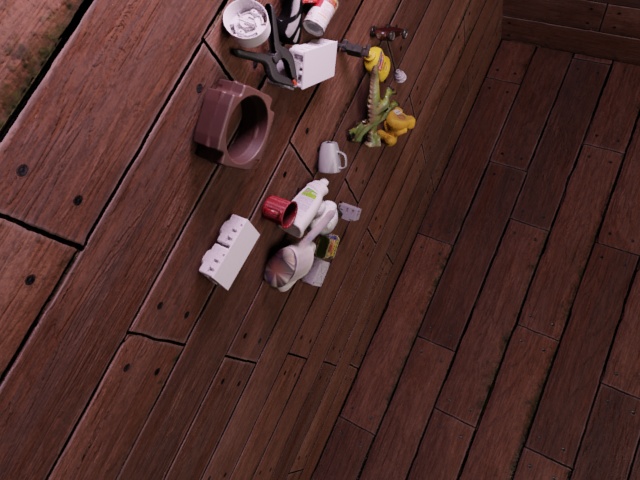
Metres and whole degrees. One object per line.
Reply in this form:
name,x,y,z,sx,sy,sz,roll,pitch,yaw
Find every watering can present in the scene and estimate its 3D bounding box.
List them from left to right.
watering can,-0.074,0.046,1.796,0.343,0.105,0.226,-61,161,19

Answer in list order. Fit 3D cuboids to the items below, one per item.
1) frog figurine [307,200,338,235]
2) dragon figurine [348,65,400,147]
frog figurine,0.006,-0.095,1.879,0.139,0.124,0.156,-40,160,-17
dragon figurine,0.191,-0.482,2.003,0.244,0.123,0.405,-59,155,-5
